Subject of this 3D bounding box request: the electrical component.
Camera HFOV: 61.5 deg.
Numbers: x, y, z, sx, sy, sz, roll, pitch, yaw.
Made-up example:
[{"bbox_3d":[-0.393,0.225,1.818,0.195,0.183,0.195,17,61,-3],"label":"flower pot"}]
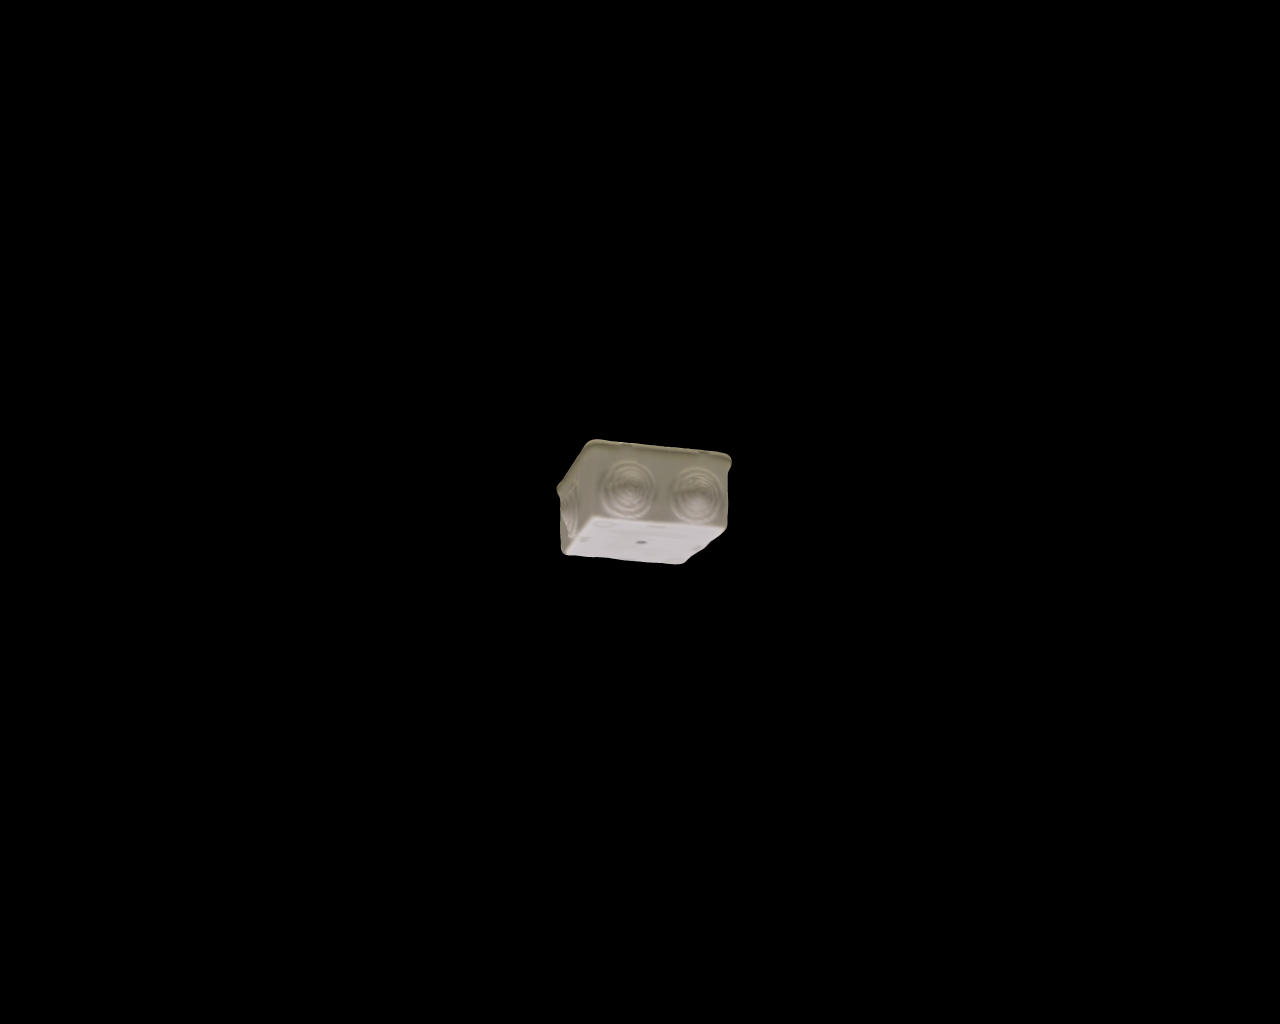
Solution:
[{"bbox_3d":[0.001,-0.003,0.650,0.100,0.048,0.099,6,-19,-16],"label":"electrical component"}]
